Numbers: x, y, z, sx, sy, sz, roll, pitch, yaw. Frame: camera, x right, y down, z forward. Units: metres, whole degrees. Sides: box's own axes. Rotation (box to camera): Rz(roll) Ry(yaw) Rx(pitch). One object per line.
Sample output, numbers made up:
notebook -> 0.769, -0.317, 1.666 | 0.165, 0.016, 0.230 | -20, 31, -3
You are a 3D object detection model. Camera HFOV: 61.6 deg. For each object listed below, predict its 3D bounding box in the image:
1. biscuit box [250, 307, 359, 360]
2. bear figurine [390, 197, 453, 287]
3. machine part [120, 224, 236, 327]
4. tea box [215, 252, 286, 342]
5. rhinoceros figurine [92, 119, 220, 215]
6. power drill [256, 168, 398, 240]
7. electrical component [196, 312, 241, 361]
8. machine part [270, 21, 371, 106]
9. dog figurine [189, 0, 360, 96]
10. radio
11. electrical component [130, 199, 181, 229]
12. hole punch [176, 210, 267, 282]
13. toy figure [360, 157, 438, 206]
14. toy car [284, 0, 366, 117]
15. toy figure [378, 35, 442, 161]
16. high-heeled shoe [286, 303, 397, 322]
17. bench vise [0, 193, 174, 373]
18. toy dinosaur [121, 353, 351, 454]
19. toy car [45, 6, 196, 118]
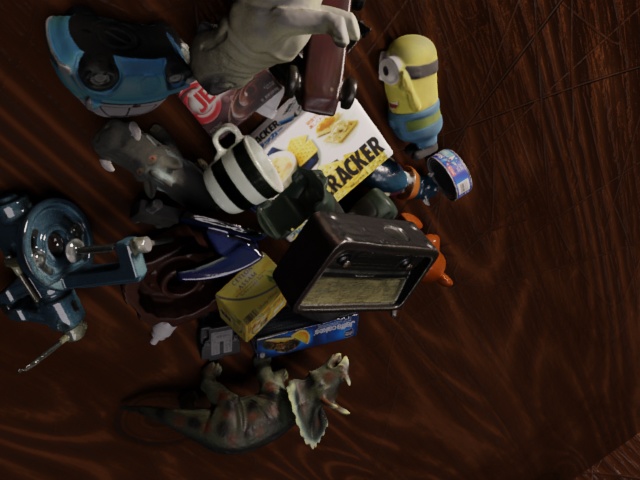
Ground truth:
biscuit box -> -0.029, 0.160, 0.997 | 0.203, 0.063, 0.059 | -11, 128, -19
bear figurine -> 0.164, 0.010, 0.949 | 0.196, 0.120, 0.131 | 11, 114, -34
machine part -> -0.215, 0.055, 0.823 | 0.179, 0.056, 0.179 | -18, 137, -17
tea box -> -0.103, 0.094, 0.838 | 0.098, 0.068, 0.169 | -44, 171, -20
rhinoceros figurine -> -0.207, -0.091, 0.697 | 0.073, 0.112, 0.190 | -42, 139, 10
power drill -> -0.002, -0.002, 0.798 | 0.232, 0.086, 0.207 | -42, 138, 9
electrical component -> -0.180, 0.178, 0.947 | 0.075, 0.048, 0.119 | -4, 123, -23
machine part -> 0.003, -0.245, 0.712 | 0.139, 0.084, 0.039 | -40, 162, -5
dog figurine -> -0.070, -0.255, 0.568 | 0.191, 0.121, 0.172 | -8, 102, 17
radio -> 0.059, 0.035, 0.770 | 0.229, 0.073, 0.131 | 4, 129, -43
electrical component -> -0.228, -0.036, 0.750 | 0.063, 0.021, 0.094 | 14, 160, -34
hole punch -> -0.135, 0.016, 0.711 | 0.116, 0.142, 0.092 | 12, 84, -15
toy figure -> 0.132, -0.100, 0.892 | 0.154, 0.058, 0.064 | 12, 114, -34
toy car -> 0.007, -0.248, 0.668 | 0.089, 0.053, 0.202 | 8, 82, -14
toy figure -> 0.140, -0.212, 0.801 | 0.089, 0.082, 0.179 | -39, 126, -22
high-heeled shoe -> 0.049, 0.080, 0.997 | 0.249, 0.145, 0.086 | 11, 125, 1
bench vise -> -0.317, 0.039, 0.695 | 0.241, 0.129, 0.223 | -6, 104, 17
toy dinosaur -> -0.136, 0.316, 0.971 | 0.405, 0.192, 0.131 | -16, 130, -16
toy car -> -0.232, -0.196, 0.626 | 0.161, 0.109, 0.103 | -8, 150, -35
